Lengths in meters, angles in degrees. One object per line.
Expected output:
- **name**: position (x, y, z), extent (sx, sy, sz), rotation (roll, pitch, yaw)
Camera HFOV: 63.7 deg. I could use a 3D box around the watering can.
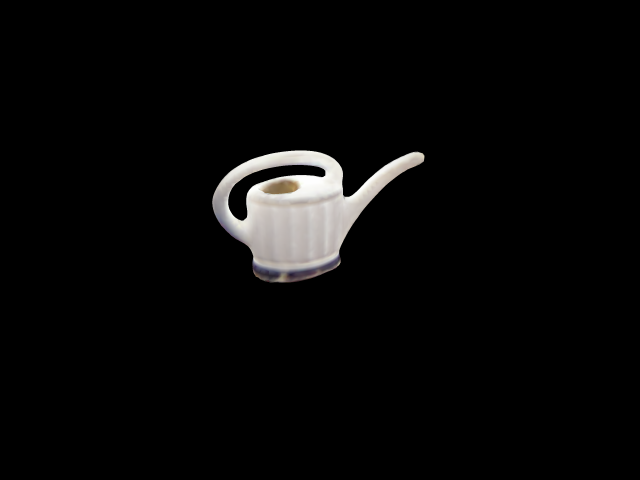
- **watering can**: position (0.003, -0.043, 0.850), extent (0.348, 0.220, 0.106), rotation (-6, 29, -10)
